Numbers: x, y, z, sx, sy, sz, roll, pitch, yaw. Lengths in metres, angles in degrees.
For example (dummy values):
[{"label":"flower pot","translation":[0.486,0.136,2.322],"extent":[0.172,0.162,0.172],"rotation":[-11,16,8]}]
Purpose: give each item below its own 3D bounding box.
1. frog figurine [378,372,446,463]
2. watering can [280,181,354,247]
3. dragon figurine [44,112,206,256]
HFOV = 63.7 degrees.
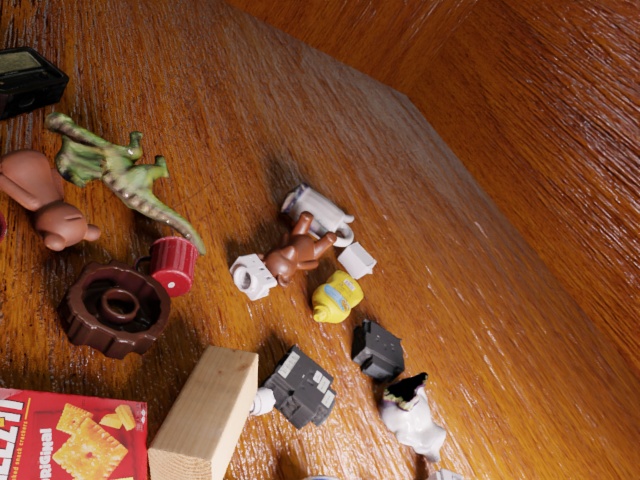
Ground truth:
[{"label":"frog figurine","translation":[0.192,0.375,1.066],"extent":[0.139,0.122,0.158],"rotation":[-57,131,-70]},{"label":"watering can","translation":[0.004,-0.074,1.476],"extent":[0.224,0.103,0.351],"rotation":[37,16,-2]},{"label":"dragon figurine","translation":[-0.405,-0.117,1.007],"extent":[0.415,0.121,0.243],"rotation":[46,21,19]}]
